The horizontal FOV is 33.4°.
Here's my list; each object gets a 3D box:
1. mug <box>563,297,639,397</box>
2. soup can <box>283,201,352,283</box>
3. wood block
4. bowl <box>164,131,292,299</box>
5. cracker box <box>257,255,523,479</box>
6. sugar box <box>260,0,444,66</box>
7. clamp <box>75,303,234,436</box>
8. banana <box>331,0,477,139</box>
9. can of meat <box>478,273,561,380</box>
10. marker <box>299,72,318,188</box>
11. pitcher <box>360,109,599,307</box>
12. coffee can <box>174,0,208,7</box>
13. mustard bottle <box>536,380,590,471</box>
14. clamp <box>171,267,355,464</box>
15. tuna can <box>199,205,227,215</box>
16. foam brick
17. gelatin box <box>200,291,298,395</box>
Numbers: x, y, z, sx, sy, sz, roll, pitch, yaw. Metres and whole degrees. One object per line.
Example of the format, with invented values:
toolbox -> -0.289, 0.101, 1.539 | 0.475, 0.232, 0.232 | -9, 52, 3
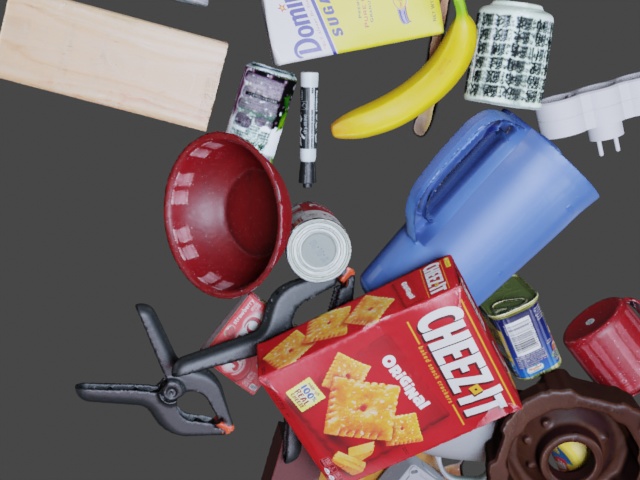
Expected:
mug -> 0.328, 0.109, 1.171 | 0.081, 0.093, 0.117 | 50, 61, -8
soup can -> -0.007, 0.001, 1.095 | 0.068, 0.102, 0.068 | -1, 101, -7
wood block -> -0.201, -0.177, 1.042 | 0.206, 0.091, 0.090 | 14, 98, -9
bowl -> -0.080, -0.025, 1.044 | 0.055, 0.162, 0.162 | -6, 106, -50
cracker box -> 0.068, 0.135, 1.048 | 0.214, 0.072, 0.164 | -25, 117, 9
sugar box -> 0.030, -0.238, 1.081 | 0.176, 0.048, 0.093 | -13, 102, -5
clamp -> -0.171, 0.162, 1.139 | 0.120, 0.039, 0.171 | -43, 103, 5
banana -> 0.097, -0.163, 1.092 | 0.069, 0.037, 0.198 | 36, 114, -18
can of meat -> 0.210, 0.093, 1.140 | 0.057, 0.102, 0.084 | -24, 105, 0
marker -> -0.012, -0.114, 1.114 | 0.020, 0.020, 0.121 | 0, 101, -7
pitcher -> 0.151, -0.013, 1.097 | 0.149, 0.145, 0.243 | 44, 96, 3
coffee can -> -0.143, -0.304, 1.017 | 0.102, 0.103, 0.140 | 12, 99, -9
mustard bottle -> 0.285, 0.236, 1.180 | 0.058, 0.096, 0.191 | -27, 103, -1
clamp -> -0.028, 0.118, 1.115 | 0.210, 0.036, 0.164 | -45, 103, -8
tuna can -> -0.107, 0.002, 1.118 | 0.086, 0.034, 0.086 | -1, 100, -6
foam brick -> -0.029, 0.248, 1.167 | 0.053, 0.051, 0.078 | 15, 99, -11
gelatin box -> -0.075, 0.110, 1.144 | 0.073, 0.030, 0.089 | 38, 94, -13
